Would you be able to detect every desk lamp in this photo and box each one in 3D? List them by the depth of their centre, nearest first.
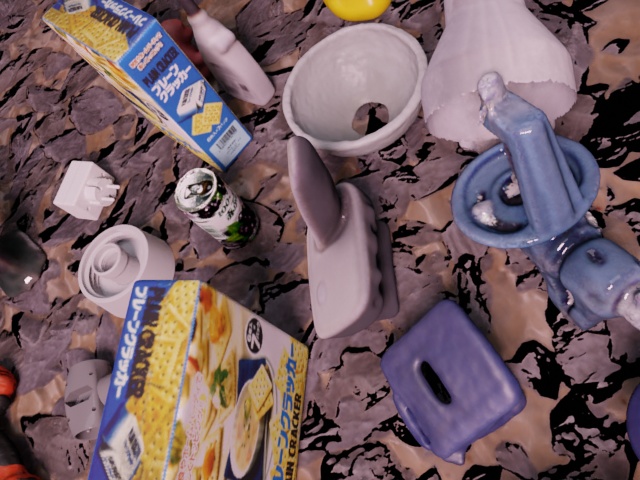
[{"bbox_3d":[0.156,-0.163,0.526,0.117,0.214,0.203,-9,64,18],"label":"desk lamp"}]

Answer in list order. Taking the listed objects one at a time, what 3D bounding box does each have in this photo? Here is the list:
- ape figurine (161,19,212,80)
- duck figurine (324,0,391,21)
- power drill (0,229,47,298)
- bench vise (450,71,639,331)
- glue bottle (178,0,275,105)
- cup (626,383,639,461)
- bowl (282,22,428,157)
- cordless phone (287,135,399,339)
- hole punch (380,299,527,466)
[{"bbox_3d":[-0.183,-0.262,0.781,0.076,0.092,0.077,-43,58,-1],"label":"ape figurine"},{"bbox_3d":[0.036,-0.338,0.731,0.104,0.086,0.077,34,82,31],"label":"duck figurine"},{"bbox_3d":[-0.458,-0.011,0.707,0.228,0.209,0.076,32,81,31],"label":"power drill"},{"bbox_3d":[0.189,-0.033,0.448,0.206,0.220,0.121,33,82,31],"label":"bench vise"},{"bbox_3d":[-0.120,-0.233,0.694,0.078,0.173,0.037,26,78,30],"label":"glue bottle"},{"bbox_3d":[0.271,0.152,0.403,0.091,0.095,0.117,-26,59,9],"label":"cup"},{"bbox_3d":[0.046,-0.157,0.649,0.167,0.075,0.167,-9,64,18],"label":"bowl"},{"bbox_3d":[0.005,0.002,0.527,0.094,0.185,0.147,-16,62,15],"label":"cordless phone"},{"bbox_3d":[0.109,0.122,0.485,0.101,0.091,0.108,-36,58,3],"label":"hole punch"}]
